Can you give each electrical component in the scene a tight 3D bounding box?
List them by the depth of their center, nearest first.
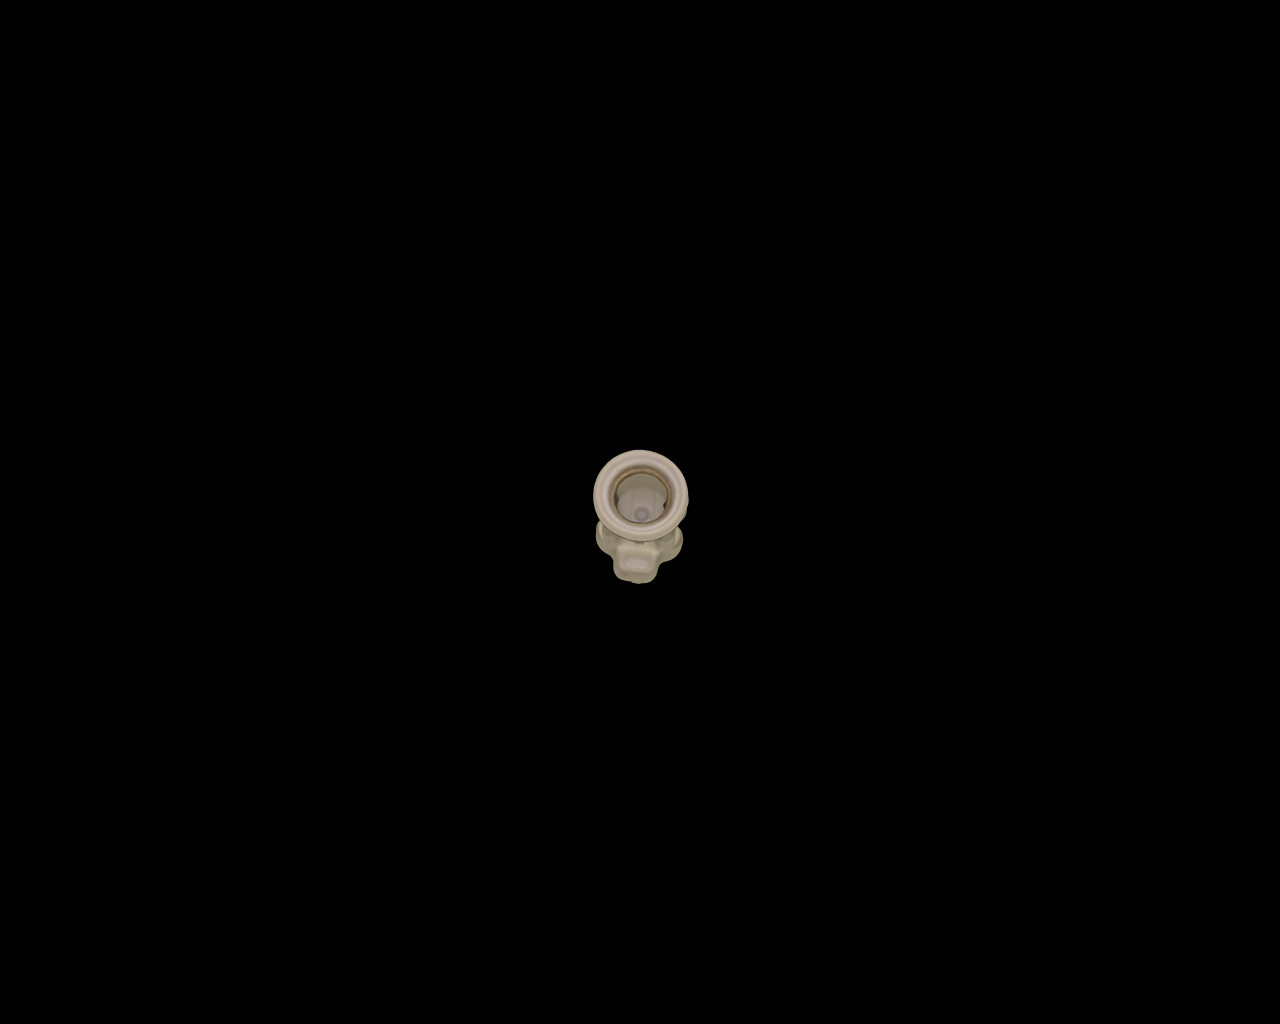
[{"bbox_3d":[0.001,-0.003,0.650,0.058,0.078,0.057,7,-19,2],"label":"electrical component"}]
